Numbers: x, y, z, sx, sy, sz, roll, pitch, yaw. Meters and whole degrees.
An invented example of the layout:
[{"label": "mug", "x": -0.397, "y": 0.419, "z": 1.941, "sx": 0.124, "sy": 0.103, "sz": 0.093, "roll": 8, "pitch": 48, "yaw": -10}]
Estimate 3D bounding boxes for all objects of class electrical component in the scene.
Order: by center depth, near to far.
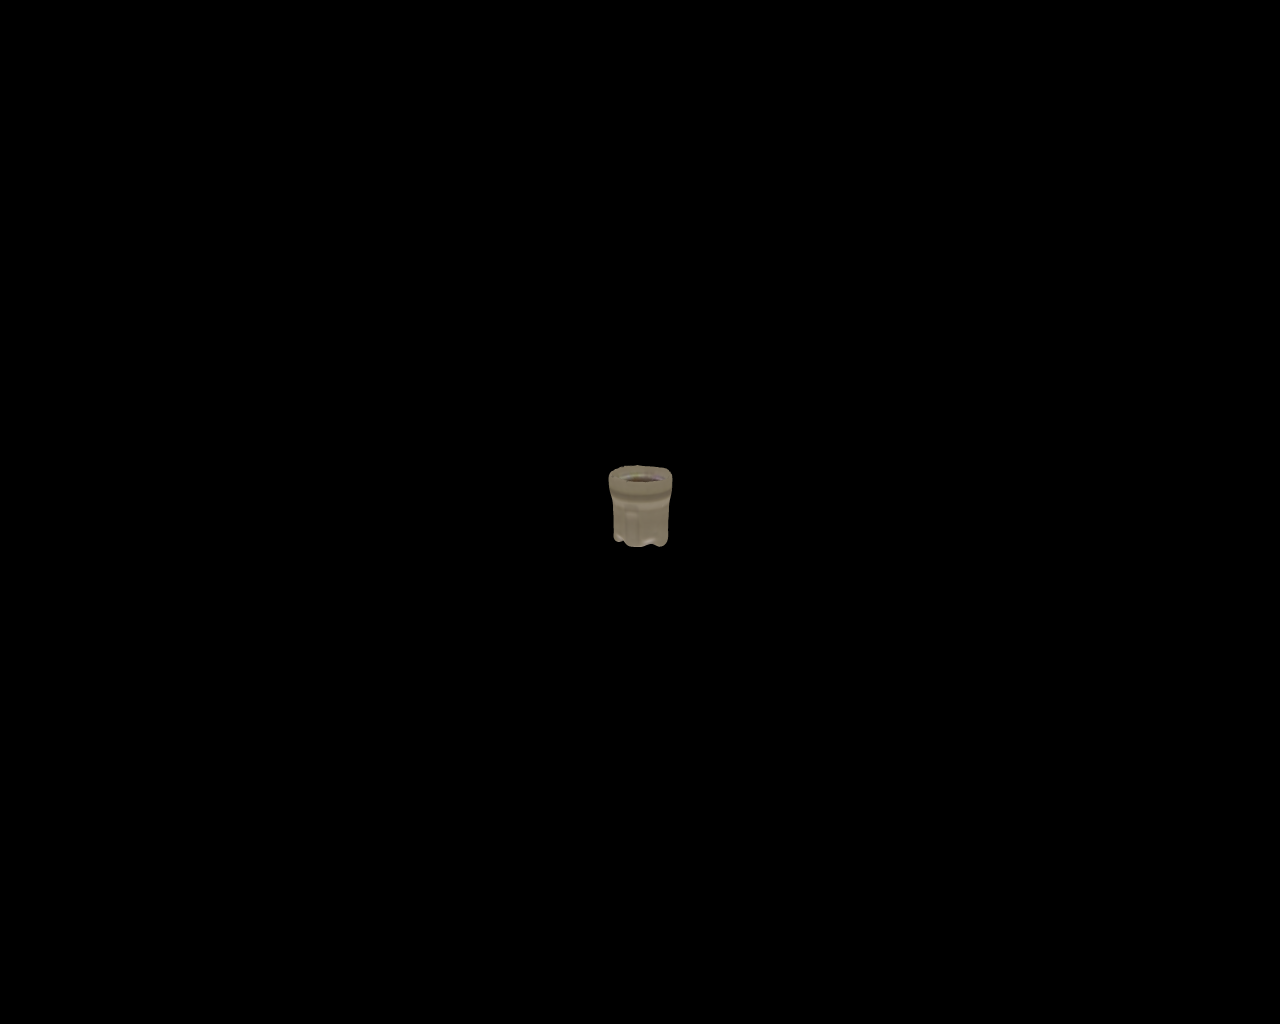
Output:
[{"label": "electrical component", "x": 0.001, "y": -0.003, "z": 0.650, "sx": 0.040, "sy": 0.046, "sz": 0.040, "roll": 0, "pitch": 19, "yaw": 0}]
